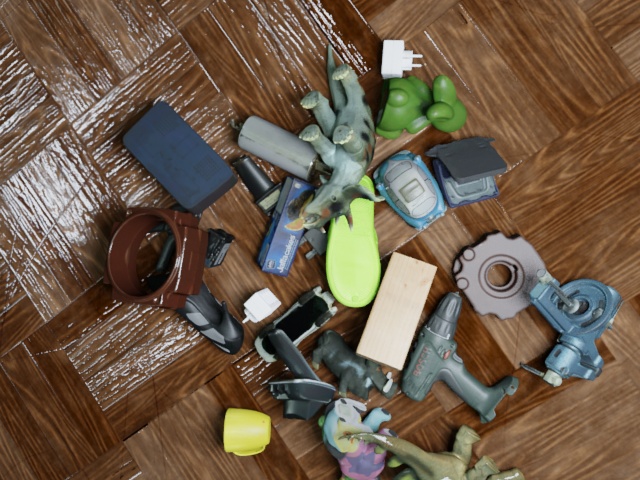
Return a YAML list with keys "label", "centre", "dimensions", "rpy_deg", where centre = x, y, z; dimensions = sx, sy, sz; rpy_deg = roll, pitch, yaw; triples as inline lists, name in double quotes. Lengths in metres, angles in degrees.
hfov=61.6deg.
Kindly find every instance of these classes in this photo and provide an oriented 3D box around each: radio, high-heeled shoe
- label: "radio"
  centre: [-0.298, -0.170, 1.143]
  dimensions: [0.131, 0.073, 0.230]
  rpy_deg: [-44, 83, -7]
- label: "high-heeled shoe"
  centre: [-0.274, 0.162, 1.186]
  dimensions: [0.249, 0.086, 0.145]
  rpy_deg: [17, 128, 27]

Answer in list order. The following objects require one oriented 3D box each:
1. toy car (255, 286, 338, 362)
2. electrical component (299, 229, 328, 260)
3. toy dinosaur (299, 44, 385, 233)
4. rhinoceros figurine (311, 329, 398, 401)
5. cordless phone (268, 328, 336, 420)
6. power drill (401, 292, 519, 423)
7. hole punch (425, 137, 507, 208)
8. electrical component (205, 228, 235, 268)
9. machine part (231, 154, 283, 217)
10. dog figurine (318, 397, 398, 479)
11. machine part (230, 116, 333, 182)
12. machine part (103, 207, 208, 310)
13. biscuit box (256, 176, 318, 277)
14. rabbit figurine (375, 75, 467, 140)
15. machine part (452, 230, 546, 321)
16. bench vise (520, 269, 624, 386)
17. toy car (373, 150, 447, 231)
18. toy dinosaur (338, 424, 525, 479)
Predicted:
- label: "toy car"
  centre: [-0.052, 0.179, 1.136]
  dimensions: [0.202, 0.056, 0.073]
  rpy_deg: [-40, 78, 9]
- label: "electrical component"
  centre: [-0.002, -0.003, 1.134]
  dimensions: [0.094, 0.021, 0.063]
  rpy_deg: [-38, 85, 10]
- label: "toy dinosaur"
  centre: [0.054, -0.200, 1.048]
  dimensions: [0.131, 0.192, 0.405]
  rpy_deg: [-9, 51, 26]
- label: "rhinoceros figurine"
  centre: [0.071, 0.264, 1.111]
  dimensions: [0.190, 0.073, 0.112]
  rpy_deg: [38, 92, 7]
- label: "cordless phone"
  centre: [-0.067, 0.263, 1.085]
  dimensions: [0.089, 0.146, 0.184]
  rpy_deg: [-36, 96, -33]
- label: "power drill"
  centre: [0.283, 0.245, 1.062]
  dimensions: [0.207, 0.086, 0.232]
  rpy_deg: [33, 99, 4]
- label: "hole punch"
  centre: [0.285, -0.131, 1.039]
  dimensions: [0.142, 0.092, 0.116]
  rpy_deg: [-15, 50, -4]
- label: "electrical component"
  centre: [-0.238, 0.033, 1.154]
  dimensions: [0.048, 0.075, 0.119]
  rpy_deg: [30, 93, 8]
- label: "machine part"
  centre: [-0.130, -0.122, 1.142]
  dimensions: [0.084, 0.039, 0.139]
  rpy_deg: [-39, 99, 18]
- label: "dog figurine"
  centre: [0.060, 0.448, 1.090]
  dimensions: [0.191, 0.108, 0.219]
  rpy_deg: [19, 102, -17]
- label: "machine part"
  centre: [-0.080, -0.190, 1.114]
  dimensions: [0.243, 0.079, 0.079]
  rpy_deg: [26, 97, 9]
- label: "machine part"
  centre: [-0.341, 0.036, 1.107]
  dimensions: [0.202, 0.087, 0.201]
  rpy_deg: [4, 82, 25]
- label: "biscuit box"
  centre: [-0.069, -0.027, 1.117]
  dimensions: [0.063, 0.059, 0.202]
  rpy_deg: [17, 98, -21]
- label: "rabbit figurine"
  centre: [0.207, -0.260, 1.032]
  dimensions: [0.170, 0.159, 0.121]
  rpy_deg: [10, 84, -5]
- label: "machine part"
  centre: [0.353, 0.069, 1.053]
  dimensions: [0.179, 0.056, 0.179]
  rpy_deg: [0, 93, 9]
- label: "bench vise"
  centre: [0.448, 0.146, 0.984]
  dimensions: [0.223, 0.129, 0.240]
  rpy_deg: [-47, 117, 2]
- label: "toy car"
  centre: [0.176, -0.097, 1.057]
  dimensions: [0.109, 0.103, 0.161]
  rpy_deg: [-35, 84, 11]
- label: "toy dinosaur"
  centre: [0.251, 0.463, 1.029]
  dimensions: [0.471, 0.105, 0.198]
  rpy_deg: [41, 101, -13]
